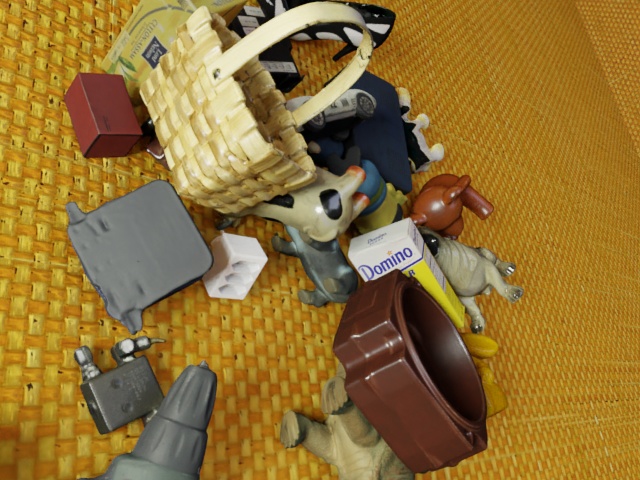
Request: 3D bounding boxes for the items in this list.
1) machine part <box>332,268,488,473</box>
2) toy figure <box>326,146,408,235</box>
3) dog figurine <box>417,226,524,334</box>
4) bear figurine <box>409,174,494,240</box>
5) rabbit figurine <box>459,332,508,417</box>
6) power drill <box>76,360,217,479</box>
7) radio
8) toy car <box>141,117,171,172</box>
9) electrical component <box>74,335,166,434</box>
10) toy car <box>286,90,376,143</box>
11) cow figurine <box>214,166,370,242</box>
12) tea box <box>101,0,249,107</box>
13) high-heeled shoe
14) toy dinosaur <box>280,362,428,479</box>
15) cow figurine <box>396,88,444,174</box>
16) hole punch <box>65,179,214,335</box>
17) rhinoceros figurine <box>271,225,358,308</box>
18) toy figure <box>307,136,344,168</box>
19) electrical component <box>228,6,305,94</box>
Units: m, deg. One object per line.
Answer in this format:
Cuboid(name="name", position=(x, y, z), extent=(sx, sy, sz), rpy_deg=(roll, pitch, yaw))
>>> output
Cuboid(name="machine part", position=(0.114, 0.148, 0.641), extent=(0.201, 0.087, 0.201), rpy_deg=(54, 23, -11))
Cuboid(name="toy figure", position=(0.068, -0.058, 0.806), extent=(0.180, 0.082, 0.089), rpy_deg=(48, 55, -50))
Cuboid(name="dog figurine", position=(0.199, 0.028, 0.838), extent=(0.190, 0.121, 0.172), rpy_deg=(39, 9, -11))
Cuboid(name="bear figurine", position=(0.219, -0.046, 0.907), extent=(0.132, 0.120, 0.196), rpy_deg=(48, 19, -7))
Cuboid(name="rabbit figurine", position=(0.203, 0.188, 0.802), extent=(0.162, 0.121, 0.173), rpy_deg=(-12, 57, -40))
Cuboid(name="power drill", position=(-0.196, 0.194, 0.419), extent=(0.207, 0.086, 0.232), rpy_deg=(23, 70, -37))
Cuboid(name="radio", position=(0.078, -0.180, 0.913), extent=(0.131, 0.073, 0.229), rpy_deg=(17, 56, -36))
Cuboid(name="toy car", position=(-0.154, -0.164, 0.697), extent=(0.089, 0.053, 0.202), rpy_deg=(46, 43, -20))
Cuboid(name="electrical component", position=(-0.178, 0.138, 0.509), extent=(0.078, 0.045, 0.102), rpy_deg=(-11, 76, -48))
Cuboid(name="toy car", position=(0.004, -0.169, 0.748), extent=(0.202, 0.073, 0.056), rpy_deg=(-25, 84, -46))
Cuboid(name="cow figurine", position=(-0.051, -0.054, 0.662), extent=(0.195, 0.085, 0.127), rpy_deg=(23, 57, 21))
Cuboid(name="tea box", position=(-0.173, -0.243, 0.632), extent=(0.068, 0.170, 0.098), rpy_deg=(49, 44, -10))
Cuboid(name="high-heeled shoe", position=(0.006, -0.399, 0.909), extent=(0.248, 0.145, 0.086), rpy_deg=(30, 49, -31))
Cuboid(name="toy dinosaur", position=(0.054, 0.238, 0.643), extent=(0.198, 0.105, 0.471), rpy_deg=(29, 46, -39))
Cuboid(name="cow figurine", position=(0.156, -0.204, 1.008), extent=(0.098, 0.068, 0.167), rpy_deg=(-21, 83, -42))
Cuboid(name="hole punch", position=(-0.185, 0.013, 0.557), extent=(0.116, 0.092, 0.142), rpy_deg=(-29, 92, -19))
Cuboid(name="rhinoceros figurine", position=(-0.002, -0.002, 0.736), extent=(0.112, 0.073, 0.190), rpy_deg=(-14, 78, -46))
Cuboid(name="toy figure", position=(-0.034, -0.167, 0.808), extent=(0.154, 0.064, 0.058), rpy_deg=(34, 89, -20))
Cuboid(name="electrical component", position=(-0.098, -0.289, 0.814), extent=(0.115, 0.058, 0.134), rpy_deg=(-15, 79, -49))
